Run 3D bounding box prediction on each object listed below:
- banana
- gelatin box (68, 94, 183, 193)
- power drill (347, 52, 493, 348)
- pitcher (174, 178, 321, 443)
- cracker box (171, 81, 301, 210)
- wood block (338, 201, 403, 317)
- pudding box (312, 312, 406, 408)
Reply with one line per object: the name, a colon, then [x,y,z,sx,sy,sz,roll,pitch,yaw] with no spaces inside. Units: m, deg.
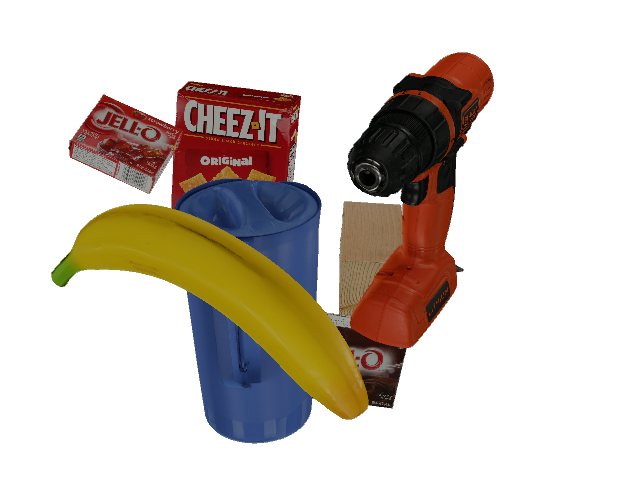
banana: [-0.056,0.026,0.566,0.198,0.070,0.037,24,37,19]
gelatin box: [-0.190,-0.096,1.043,0.089,0.073,0.030,25,-41,-1]
power drill: [0.063,-0.021,0.739,0.057,0.188,0.184,20,35,20]
pitcher: [-0.066,0.074,1.011,0.149,0.243,0.145,-20,32,-32]
cracker box: [-0.121,-0.102,1.492,0.164,0.214,0.072,8,22,6]
wood block: [0.075,0.025,1.551,0.091,0.090,0.206,4,25,-1]
pudding box: [0.032,0.128,1.152,0.113,0.090,0.039,8,23,-8]
